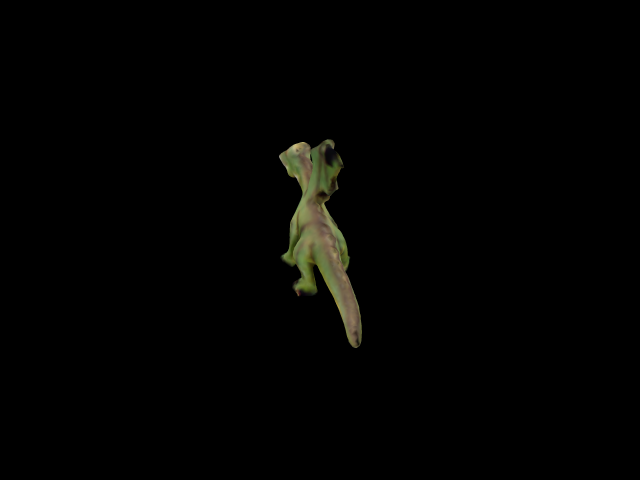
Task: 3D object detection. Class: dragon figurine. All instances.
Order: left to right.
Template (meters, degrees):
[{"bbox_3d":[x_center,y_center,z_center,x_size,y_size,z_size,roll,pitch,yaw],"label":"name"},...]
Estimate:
[{"bbox_3d":[0.003,-0.043,0.850,0.122,0.237,0.418,-9,32,-16],"label":"dragon figurine"}]
